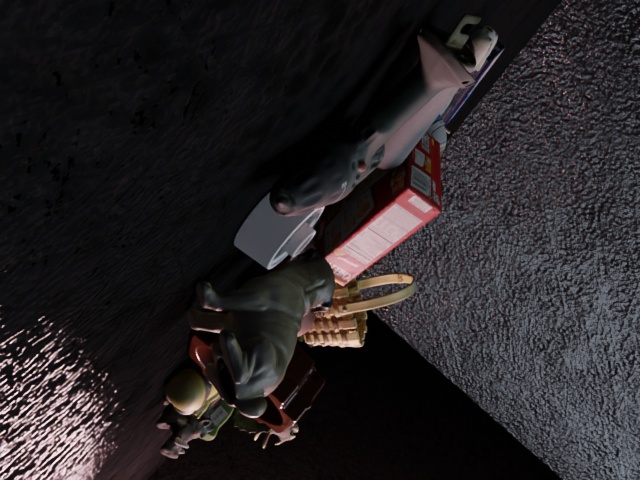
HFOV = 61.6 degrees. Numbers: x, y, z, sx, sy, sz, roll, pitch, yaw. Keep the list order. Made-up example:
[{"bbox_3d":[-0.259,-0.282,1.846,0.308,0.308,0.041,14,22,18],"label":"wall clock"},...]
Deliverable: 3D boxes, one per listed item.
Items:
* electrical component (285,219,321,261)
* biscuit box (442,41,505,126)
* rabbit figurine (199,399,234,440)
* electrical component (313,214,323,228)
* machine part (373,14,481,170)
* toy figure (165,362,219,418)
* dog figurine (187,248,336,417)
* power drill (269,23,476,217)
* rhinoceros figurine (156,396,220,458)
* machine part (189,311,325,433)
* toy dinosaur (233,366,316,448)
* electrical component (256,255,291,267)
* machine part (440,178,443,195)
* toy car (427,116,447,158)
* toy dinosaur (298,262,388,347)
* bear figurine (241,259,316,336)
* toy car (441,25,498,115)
[{"bbox_3d":[-0.002,-0.003,0.985,0.115,0.058,0.134,-46,174,-45],"label":"electrical component"},{"bbox_3d":[0.260,-0.295,1.008,0.059,0.063,0.202,-46,174,-28],"label":"biscuit box"},{"bbox_3d":[-0.268,0.356,1.226,0.170,0.121,0.159,-26,-158,54],"label":"rabbit figurine"},{"bbox_3d":[-0.023,-0.024,0.869,0.063,0.021,0.094,-52,173,26],"label":"electrical component"},{"bbox_3d":[0.112,-0.170,0.665,0.079,0.079,0.243,-42,171,-48],"label":"machine part"},{"bbox_3d":[-0.203,0.241,0.977,0.180,0.082,0.089,-30,142,-50],"label":"toy figure"},{"bbox_3d":[-0.043,0.105,0.650,0.190,0.172,0.121,-12,165,-29],"label":"dog figurine"},{"bbox_3d":[0.058,-0.114,0.549,0.207,0.086,0.232,-48,177,23],"label":"power drill"},{"bbox_3d":[-0.250,0.330,1.047,0.190,0.112,0.073,-54,-179,-43],"label":"rhinoceros figurine"},{"bbox_3d":[-0.100,0.194,0.828,0.087,0.201,0.201,-48,174,-31],"label":"machine part"},{"bbox_3d":[-0.114,0.322,1.174,0.192,0.131,0.404,-43,152,-25],"label":"toy dinosaur"},{"bbox_3d":[-0.051,-0.003,0.727,0.078,0.045,0.102,-18,-168,37],"label":"electrical component"},{"bbox_3d":[0.133,-0.093,0.979,0.179,0.056,0.179,-20,-152,11],"label":"machine part"},{"bbox_3d":[0.156,-0.162,0.896,0.161,0.103,0.109,-51,171,35],"label":"toy car"},{"bbox_3d":[0.012,0.153,1.399,0.471,0.198,0.105,-42,174,-37],"label":"toy dinosaur"},{"bbox_3d":[-0.082,0.095,0.869,0.132,0.120,0.195,-9,153,17],"label":"bear figurine"},{"bbox_3d":[0.221,-0.270,0.911,0.073,0.056,0.201,-42,170,-50],"label":"toy car"}]
